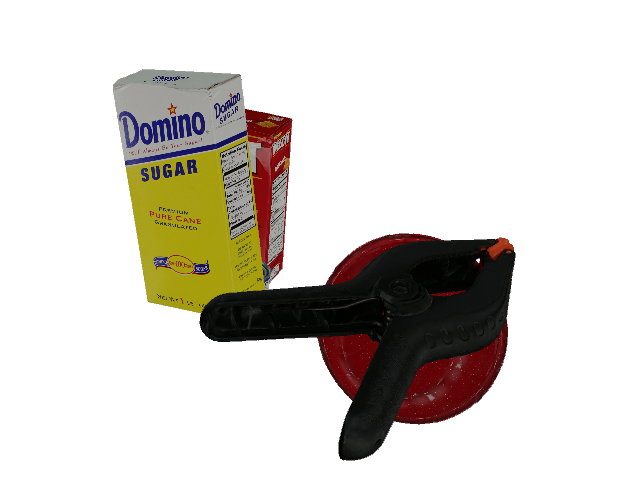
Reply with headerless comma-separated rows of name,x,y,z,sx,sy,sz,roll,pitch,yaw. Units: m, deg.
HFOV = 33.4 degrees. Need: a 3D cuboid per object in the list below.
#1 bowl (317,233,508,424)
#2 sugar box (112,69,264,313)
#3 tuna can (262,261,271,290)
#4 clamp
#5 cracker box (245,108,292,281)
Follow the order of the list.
bowl,0.067,0.077,0.862,0.162,0.162,0.055,0,7,16
sugar box,-0.095,-0.034,0.783,0.093,0.176,0.048,8,27,32
tuna can,-0.093,0.040,1.052,0.086,0.034,0.086,9,17,-3
clamp,0.040,0.045,0.526,0.171,0.039,0.120,-19,46,-24
cracker box,-0.128,-0.060,1.347,0.164,0.214,0.072,13,29,15
